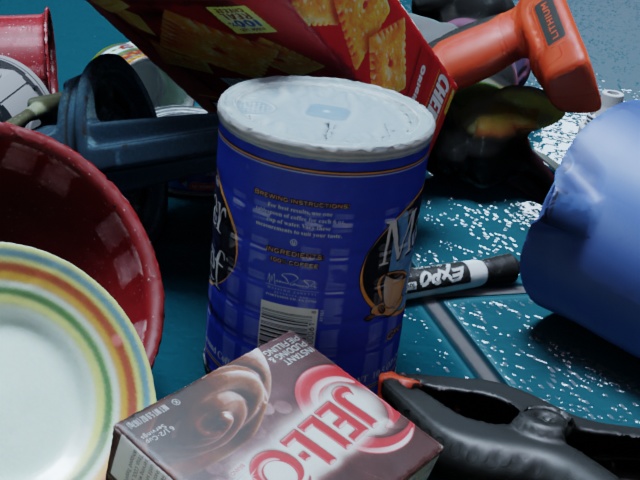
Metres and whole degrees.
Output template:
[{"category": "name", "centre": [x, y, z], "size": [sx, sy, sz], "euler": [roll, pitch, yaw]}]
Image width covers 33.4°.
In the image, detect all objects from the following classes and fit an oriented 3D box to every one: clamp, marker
[{"category": "clamp", "centre": [0.109, 0.094, 0.480], "size": [0.172, 0.039, 0.120], "euler": [21, 15, 34]}, {"category": "marker", "centre": [0.070, 0.024, 0.641], "size": [0.120, 0.020, 0.020], "euler": [-7, 28, -27]}]

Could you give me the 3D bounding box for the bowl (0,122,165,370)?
[{"category": "bowl", "centre": [-0.154, 0.028, 0.482], "size": [0.161, 0.162, 0.055], "euler": [-16, -11, -39]}]

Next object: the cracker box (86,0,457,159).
[{"category": "cracker box", "centre": [-0.034, -0.125, 0.637], "size": [0.164, 0.072, 0.213], "euler": [14, -16, 32]}]

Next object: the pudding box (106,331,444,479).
[{"category": "pudding box", "centre": [-0.017, 0.092, 0.438], "size": [0.090, 0.039, 0.113], "euler": [34, 37, 25]}]

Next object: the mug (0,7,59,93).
[{"category": "mug", "centre": [-0.246, -0.128, 0.824], "size": [0.081, 0.093, 0.117], "euler": [-4, -4, -10]}]

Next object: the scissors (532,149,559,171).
[{"category": "scissors", "centre": [0.227, -0.026, 0.787], "size": [0.096, 0.016, 0.202], "euler": [5, 25, -7]}]

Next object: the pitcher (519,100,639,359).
[{"category": "pitcher", "centre": [0.240, 0.031, 0.552], "size": [0.149, 0.145, 0.243], "euler": [-36, 47, -21]}]

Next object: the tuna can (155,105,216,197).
[{"category": "tuna can", "centre": [-0.092, -0.065, 0.766], "size": [0.086, 0.034, 0.086], "euler": [8, 29, -5]}]

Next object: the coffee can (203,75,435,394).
[{"category": "coffee can", "centre": [-0.003, 0.001, 0.530], "size": [0.103, 0.140, 0.103], "euler": [5, 25, -3]}]

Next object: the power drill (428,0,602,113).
[{"category": "power drill", "centre": [0.091, -0.097, 0.734], "size": [0.188, 0.057, 0.184], "euler": [-17, 50, 13]}]
